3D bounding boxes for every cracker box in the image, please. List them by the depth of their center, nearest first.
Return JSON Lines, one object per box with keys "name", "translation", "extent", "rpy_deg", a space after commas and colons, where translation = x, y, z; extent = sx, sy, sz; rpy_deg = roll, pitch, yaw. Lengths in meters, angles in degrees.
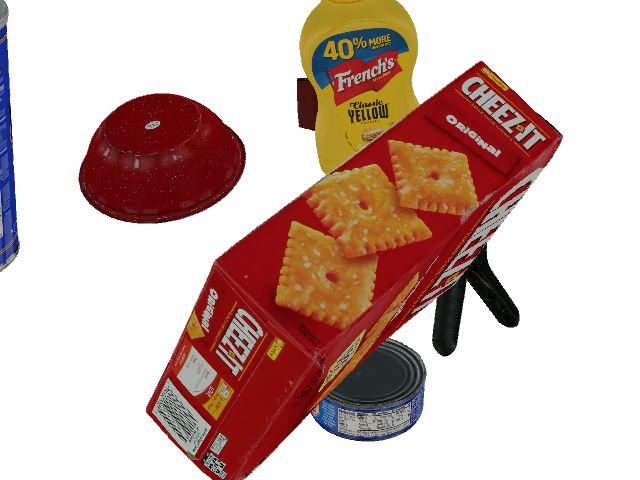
{"name": "cracker box", "translation": [0.018, 0.020, 0.570], "extent": [0.213, 0.072, 0.164], "rpy_deg": [-38, -13, -36]}

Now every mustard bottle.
{"name": "mustard bottle", "translation": [0.033, -0.146, 0.877], "extent": [0.096, 0.191, 0.058], "rpy_deg": [-8, 35, 3]}

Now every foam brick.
{"name": "foam brick", "translation": [0.020, -0.141, 1.099], "extent": [0.078, 0.051, 0.053], "rpy_deg": [-3, 12, -19]}

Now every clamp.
{"name": "clamp", "translation": [0.131, 0.026, 1.030], "extent": [0.039, 0.171, 0.120], "rpy_deg": [-15, 9, 42]}

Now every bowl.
{"name": "bowl", "translation": [-0.153, -0.090, 1.004], "extent": [0.162, 0.162, 0.055], "rpy_deg": [-3, -45, 3]}

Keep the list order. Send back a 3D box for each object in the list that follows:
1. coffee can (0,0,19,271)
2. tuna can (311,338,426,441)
{"name": "coffee can", "translation": [-0.216, -0.057, 0.568], "extent": [0.103, 0.140, 0.103], "rpy_deg": [4, 27, -2]}
{"name": "tuna can", "translation": [0.033, 0.106, 0.772], "extent": [0.086, 0.034, 0.086], "rpy_deg": [0, 30, 0]}
